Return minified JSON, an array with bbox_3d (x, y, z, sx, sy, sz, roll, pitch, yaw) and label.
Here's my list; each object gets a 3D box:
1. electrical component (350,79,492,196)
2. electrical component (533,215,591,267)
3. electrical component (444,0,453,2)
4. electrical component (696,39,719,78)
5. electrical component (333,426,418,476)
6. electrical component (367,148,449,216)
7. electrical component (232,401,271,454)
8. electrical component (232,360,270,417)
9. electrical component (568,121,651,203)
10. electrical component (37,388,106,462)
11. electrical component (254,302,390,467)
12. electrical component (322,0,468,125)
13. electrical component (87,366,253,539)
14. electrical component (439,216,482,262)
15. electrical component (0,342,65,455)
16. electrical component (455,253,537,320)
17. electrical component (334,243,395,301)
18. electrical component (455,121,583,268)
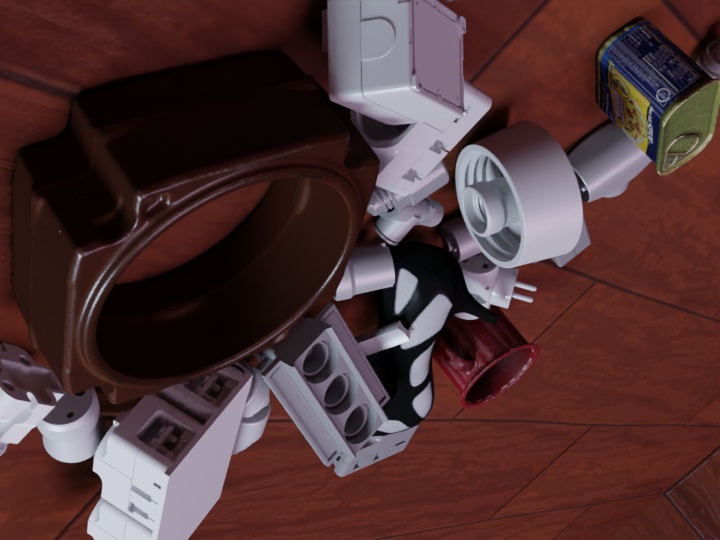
[{"bbox_3d":[0.031,-0.100,0.705,0.089,0.050,0.056,-46,152,17],"label":"electrical component"},{"bbox_3d":[0.161,-0.031,0.971,0.076,0.047,0.083,-39,153,1],"label":"electrical component"},{"bbox_3d":[0.064,-0.186,0.616,0.055,0.045,0.045,-34,153,-5],"label":"electrical component"},{"bbox_3d":[0.313,-0.178,0.927,0.043,0.043,0.062,-28,150,-18],"label":"electrical component"},{"bbox_3d":[0.009,0.161,1.090,0.089,0.050,0.055,-17,147,-35],"label":"electrical component"},{"bbox_3d":[0.027,-0.063,0.770,0.078,0.040,0.040,-34,153,-6],"label":"electrical component"},{"bbox_3d":[-0.102,0.132,0.922,0.040,0.040,0.078,-19,148,-32],"label":"electrical component"},{"bbox_3d":[-0.100,0.092,0.857,0.043,0.043,0.062,-39,152,3],"label":"electrical component"},{"bbox_3d":[0.222,-0.090,0.956,0.077,0.043,0.079,-34,153,-6],"label":"electrical component"},{"bbox_3d":[-0.203,0.103,0.750,0.045,0.045,0.055,-26,151,-21],"label":"electrical component"},{"bbox_3d":[-0.033,0.089,0.865,0.078,0.063,0.121,-46,133,-20],"label":"electrical component"},{"bbox_3d":[0.022,-0.122,0.627,0.061,0.061,0.096,-3,175,26],"label":"electrical component"},{"bbox_3d":[-0.150,0.152,0.828,0.105,0.060,0.186,-51,167,-41],"label":"electrical component"},{"bbox_3d":[0.100,-0.033,0.905,0.065,0.044,0.044,-24,151,-15],"label":"electrical component"},{"bbox_3d":[-0.232,0.083,0.671,0.057,0.058,0.078,-45,152,9],"label":"electrical component"},{"bbox_3d":[0.118,0.012,0.961,0.077,0.079,0.043,92,16,-57],"label":"electrical component"},{"bbox_3d":[0.000,0.000,0.823,0.046,0.040,0.040,-10,147,-10],"label":"electrical component"},{"bbox_3d":[0.113,-0.053,0.819,0.060,0.108,0.108,-20,149,-19],"label":"electrical component"}]
